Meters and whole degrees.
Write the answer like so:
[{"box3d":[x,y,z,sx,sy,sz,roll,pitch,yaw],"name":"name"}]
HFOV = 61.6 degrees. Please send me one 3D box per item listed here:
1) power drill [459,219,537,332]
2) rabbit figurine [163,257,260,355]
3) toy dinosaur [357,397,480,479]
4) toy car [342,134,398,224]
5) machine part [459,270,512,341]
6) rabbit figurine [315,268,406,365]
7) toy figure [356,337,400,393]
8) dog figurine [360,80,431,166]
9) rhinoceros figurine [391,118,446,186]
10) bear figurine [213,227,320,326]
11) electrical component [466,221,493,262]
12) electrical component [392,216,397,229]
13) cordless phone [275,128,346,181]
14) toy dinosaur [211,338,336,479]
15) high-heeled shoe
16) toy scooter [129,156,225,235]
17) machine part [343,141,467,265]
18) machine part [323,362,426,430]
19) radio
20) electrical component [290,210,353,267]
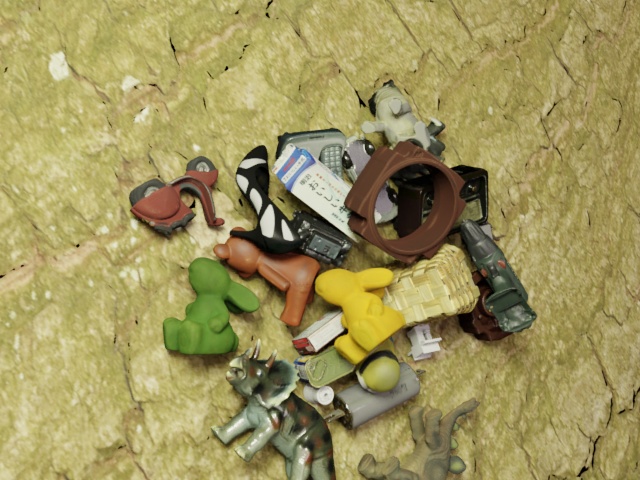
[{"box3d":[0.367,0.082,1.123,0.086,0.207,0.231,-34,110,15],"name":"power drill"},{"box3d":[-0.191,0.117,0.967,0.159,0.121,0.170,6,82,-29],"name":"rabbit figurine"},{"box3d":[0.177,0.499,1.073,0.471,0.105,0.198,-41,101,-18],"name":"toy dinosaur"},{"box3d":[0.105,-0.132,1.165,0.073,0.056,0.201,-27,91,-7],"name":"toy car"},{"box3d":[0.391,0.145,1.244,0.179,0.056,0.179,4,80,-23],"name":"machine part"},{"box3d":[0.072,0.115,0.992,0.162,0.121,0.173,-37,72,-26],"name":"rabbit figurine"},{"box3d":[0.110,0.214,1.061,0.082,0.089,0.180,12,44,-9],"name":"toy figure"},{"box3d":[0.178,-0.252,1.167,0.172,0.121,0.191,57,26,-19],"name":"dog figurine"},{"box3d":[0.222,-0.199,1.225,0.112,0.073,0.190,46,69,1],"name":"rhinoceros figurine"},{"box3d":[-0.104,0.062,1.030,0.196,0.120,0.131,16,119,6],"name":"bear figurine"},{"box3d":[0.381,-0.005,1.272,0.078,0.045,0.102,-15,84,4],"name":"electrical component"},{"box3d":[0.193,-0.049,1.210,0.063,0.021,0.094,-10,85,-24],"name":"electrical component"},{"box3d":[-0.015,-0.134,1.112,0.146,0.089,0.184,-11,102,-24],"name":"cordless phone"},{"box3d":[-0.052,0.358,0.996,0.404,0.131,0.192,49,68,-15],"name":"toy dinosaur"},{"box3d":[-0.085,-0.086,1.019,0.145,0.086,0.249,3,61,13],"name":"high-heeled shoe"},{"box3d":[-0.251,-0.066,1.000,0.184,0.075,0.135,-33,96,-29],"name":"toy scooter"},{"box3d":[0.165,-0.069,1.029,0.201,0.087,0.201,31,95,-24],"name":"machine part"},{"box3d":[0.115,0.313,1.088,0.243,0.079,0.079,-18,89,-24],"name":"machine part"},{"box3d":[0.274,-0.082,1.183,0.229,0.073,0.131,-18,115,-33],"name":"radio"},{"box3d":[-0.002,-0.003,1.057,0.115,0.134,0.058,23,102,-18],"name":"electrical component"}]
